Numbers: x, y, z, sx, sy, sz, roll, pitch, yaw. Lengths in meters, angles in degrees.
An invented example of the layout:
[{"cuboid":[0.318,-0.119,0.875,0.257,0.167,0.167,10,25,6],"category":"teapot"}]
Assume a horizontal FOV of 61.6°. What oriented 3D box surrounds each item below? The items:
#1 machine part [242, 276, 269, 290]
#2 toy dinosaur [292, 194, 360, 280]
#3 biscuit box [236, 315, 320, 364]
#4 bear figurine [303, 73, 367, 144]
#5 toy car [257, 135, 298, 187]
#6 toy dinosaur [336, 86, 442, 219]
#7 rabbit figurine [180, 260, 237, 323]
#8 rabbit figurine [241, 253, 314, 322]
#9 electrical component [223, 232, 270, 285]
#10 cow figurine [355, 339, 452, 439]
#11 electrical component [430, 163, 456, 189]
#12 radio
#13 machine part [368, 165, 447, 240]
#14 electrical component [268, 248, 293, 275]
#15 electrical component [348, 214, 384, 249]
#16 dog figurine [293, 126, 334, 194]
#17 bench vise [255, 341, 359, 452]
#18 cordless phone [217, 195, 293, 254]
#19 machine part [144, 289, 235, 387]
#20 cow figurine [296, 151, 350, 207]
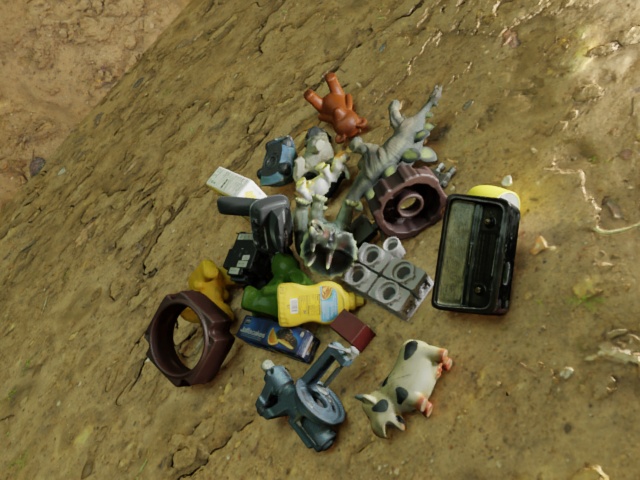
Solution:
[{"cuboid":[-0.171,0.094,1.418,0.084,0.039,0.139,-28,47,23],"category":"machine part"},{"cuboid":[-0.009,-0.005,1.298,0.405,0.131,0.192,168,114,-75],"category":"toy dinosaur"},{"cuboid":[-0.101,0.227,1.246,0.203,0.059,0.063,6,62,39],"category":"biscuit box"},{"cuboid":[0.046,-0.377,1.563,0.120,0.131,0.196,-34,38,12],"category":"bear figurine"},{"cuboid":[-0.109,-0.217,1.564,0.109,0.102,0.161,-7,64,35],"category":"toy car"},{"cuboid":[0.161,-0.190,1.351,0.471,0.105,0.199,-51,47,8],"category":"toy dinosaur"},{"cuboid":[-0.287,0.159,1.401,0.162,0.121,0.173,-36,62,12],"category":"rabbit figurine"},{"cuboid":[-0.093,0.106,1.286,0.159,0.121,0.170,5,66,28],"category":"rabbit figurine"},{"cuboid":[-0.187,0.047,1.387,0.115,0.058,0.134,2,67,44],"category":"electrical component"},{"cuboid":[0.152,0.277,1.008,0.127,0.085,0.195,18,72,37],"category":"cow figurine"},{"cuboid":[0.277,-0.143,1.286,0.094,0.021,0.063,-47,44,-5],"category":"electrical component"},{"cuboid":[0.303,0.031,1.038,0.131,0.073,0.229,7,88,38],"category":"radio"},{"cuboid":[0.195,-0.083,1.198,0.179,0.179,0.056,-33,41,10],"category":"machine part"},{"cuboid":[-0.113,0.041,1.408,0.075,0.047,0.119,-42,43,1],"category":"electrical component"},{"cuboid":[0.107,-0.013,1.281,0.102,0.045,0.078,-47,50,12],"category":"electrical component"},{"cuboid":[-0.024,-0.229,1.535,0.172,0.121,0.191,-41,25,7],"category":"dog figurine"},{"cuboid":[-0.016,0.288,1.081,0.240,0.128,0.224,-53,49,15],"category":"bench vise"},{"cuboid":[-0.163,-0.040,1.311,0.184,0.146,0.089,6,35,15],"category":"cordless phone"},{"cuboid":[-0.324,0.239,1.314,0.201,0.087,0.201,36,100,27],"category":"machine part"},{"cuboid":[0.025,-0.158,1.429,0.167,0.098,0.068,-36,21,6],"category":"cow figurine"}]
